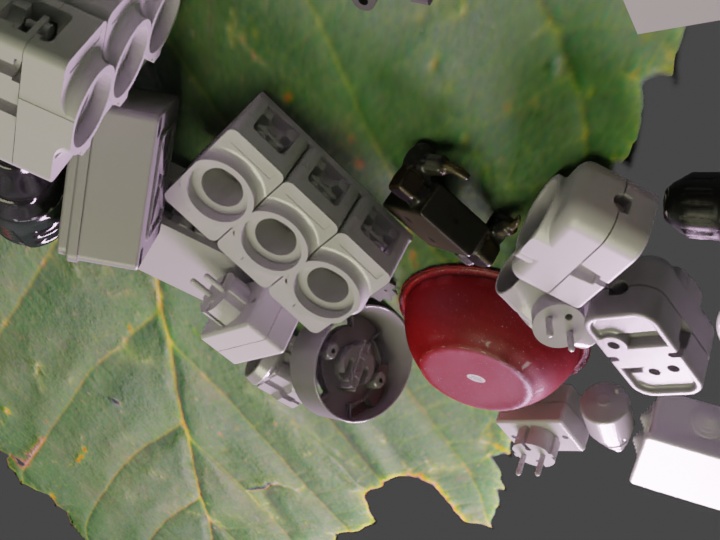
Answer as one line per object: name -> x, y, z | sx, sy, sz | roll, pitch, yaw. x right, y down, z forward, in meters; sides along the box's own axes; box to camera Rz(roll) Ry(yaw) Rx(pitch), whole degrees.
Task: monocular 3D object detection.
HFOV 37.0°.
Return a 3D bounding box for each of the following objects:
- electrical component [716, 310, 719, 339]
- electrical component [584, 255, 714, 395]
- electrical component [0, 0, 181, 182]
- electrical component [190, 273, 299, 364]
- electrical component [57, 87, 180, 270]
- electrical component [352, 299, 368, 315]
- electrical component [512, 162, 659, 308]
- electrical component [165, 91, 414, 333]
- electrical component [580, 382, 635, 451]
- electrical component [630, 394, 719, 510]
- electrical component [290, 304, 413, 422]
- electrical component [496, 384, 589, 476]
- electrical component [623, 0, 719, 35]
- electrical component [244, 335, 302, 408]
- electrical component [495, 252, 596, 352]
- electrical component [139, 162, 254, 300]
electrical component -> 0.280, 0.018, 0.661 | 0.108, 0.060, 0.108 | 17, 148, 11
electrical component -> 0.202, 0.036, 0.741 | 0.054, 0.059, 0.095 | -9, 136, 42
electrical component -> -0.162, -0.134, 0.629 | 0.062, 0.150, 0.089 | 24, 136, -2
electrical component -> -0.095, 0.028, 0.818 | 0.077, 0.047, 0.066 | 41, 145, -26
electrical component -> -0.164, -0.067, 0.742 | 0.056, 0.108, 0.108 | 10, 106, -5
electrical component -> 0.000, 0.000, 0.835 | 0.044, 0.044, 0.065 | 31, 135, -11
electrical component -> 0.141, -0.024, 0.697 | 0.059, 0.053, 0.095 | 27, 149, -5
electrical component -> -0.051, -0.035, 0.759 | 0.150, 0.061, 0.089 | 43, 130, -12
electrical component -> 0.208, 0.126, 0.891 | 0.040, 0.040, 0.078 | 5, 144, 28
electrical component -> 0.273, 0.146, 0.870 | 0.100, 0.048, 0.099 | 15, 148, 14
electrical component -> -0.008, 0.080, 0.918 | 0.064, 0.099, 0.099 | -7, 138, 49
electrical component -> 0.153, 0.142, 0.918 | 0.066, 0.076, 0.047 | -7, 136, 41
electrical component -> 0.191, -0.170, 0.436 | 0.186, 0.060, 0.105 | -2, 140, 36
electrical component -> -0.071, 0.090, 1.010 | 0.057, 0.058, 0.078 | 31, 148, -16
electrical component -> 0.139, 0.029, 0.757 | 0.077, 0.079, 0.044 | 33, 120, -14
electrical component -> -0.108, -0.019, 0.864 | 0.150, 0.061, 0.089 | 26, 149, -3
